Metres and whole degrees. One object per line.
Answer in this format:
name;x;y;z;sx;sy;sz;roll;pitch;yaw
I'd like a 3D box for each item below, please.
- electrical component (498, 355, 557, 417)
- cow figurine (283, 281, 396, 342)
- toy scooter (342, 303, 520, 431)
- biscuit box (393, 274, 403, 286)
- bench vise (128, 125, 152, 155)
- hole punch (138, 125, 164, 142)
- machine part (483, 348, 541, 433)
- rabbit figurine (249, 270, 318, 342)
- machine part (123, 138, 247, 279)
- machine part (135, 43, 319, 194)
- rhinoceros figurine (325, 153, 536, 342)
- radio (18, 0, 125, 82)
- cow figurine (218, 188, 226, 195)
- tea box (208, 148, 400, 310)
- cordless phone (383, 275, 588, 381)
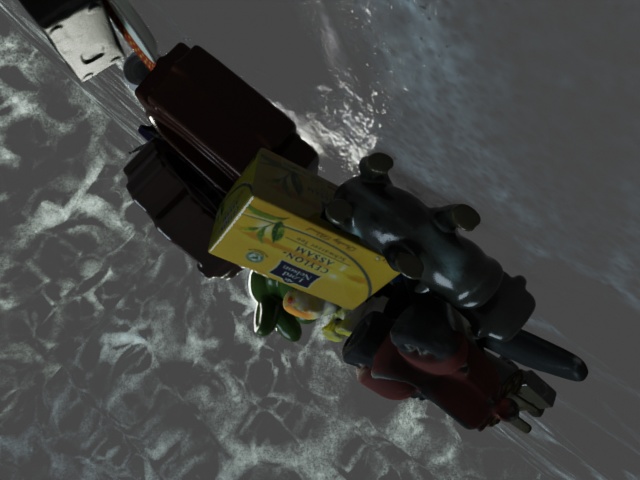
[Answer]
electrical component;0.276;0.197;0.736;0.102;0.045;0.078;38;145;-3
cow figurine;0.040;0.072;0.632;0.167;0.098;0.068;28;158;-27
toy scooter;0.101;0.120;0.492;0.135;0.075;0.184;36;159;-5
biscuit box;0.075;0.052;0.782;0.202;0.063;0.059;43;170;-21
bench vise;-0.241;-0.129;1.065;0.224;0.129;0.240;33;163;40
hole punch;-0.199;-0.157;0.826;0.142;0.092;0.115;33;174;25
machine part;0.158;0.151;0.669;0.244;0.079;0.079;31;168;40
rabbit figurine;-0.047;0.078;0.845;0.121;0.159;0.170;19;162;-37
machine part;-0.144;-0.034;0.606;0.179;0.056;0.179;49;-177;-4
machine part;-0.103;-0.111;0.620;0.201;0.087;0.201;38;172;3
rhinoceros figurine;0.087;0.010;0.443;0.190;0.073;0.112;38;171;15
radio;-0.294;-0.268;0.596;0.131;0.073;0.230;56;171;-9
cow figurine;-0.110;-0.052;0.792;0.127;0.085;0.195;43;-153;10
tea box;-0.009;-0.005;0.524;0.169;0.068;0.098;23;135;-22
cordless phone;0.172;0.091;0.554;0.184;0.089;0.146;18;159;41
